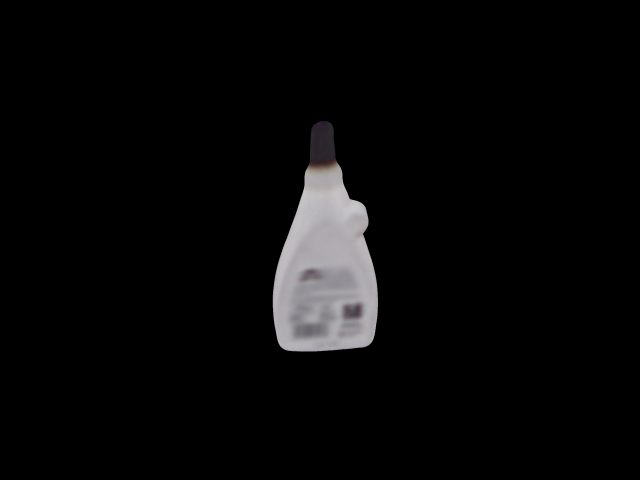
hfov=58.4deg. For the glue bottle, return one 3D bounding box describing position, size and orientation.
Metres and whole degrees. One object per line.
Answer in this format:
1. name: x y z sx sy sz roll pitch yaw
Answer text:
1. glue bottle: 0.004 0.001 0.400 0.078 0.173 0.037 -2 31 -3
